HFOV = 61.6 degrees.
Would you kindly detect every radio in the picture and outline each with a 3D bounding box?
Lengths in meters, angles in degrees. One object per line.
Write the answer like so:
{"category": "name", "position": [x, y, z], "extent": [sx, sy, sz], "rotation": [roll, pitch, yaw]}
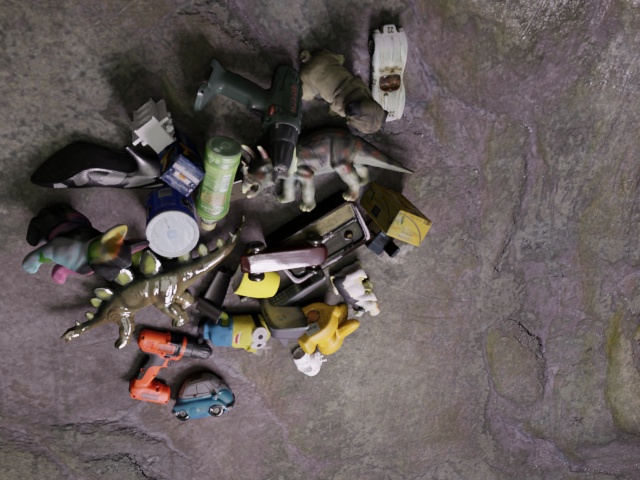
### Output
{"category": "radio", "position": [-0.003, -0.004, 1.275], "extent": [0.230, 0.073, 0.131], "rotation": [-31, 121, 3]}

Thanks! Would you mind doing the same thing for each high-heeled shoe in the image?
{"category": "high-heeled shoe", "position": [-0.437, -0.129, 1.089], "extent": [0.249, 0.086, 0.145], "rotation": [-12, 154, 9]}

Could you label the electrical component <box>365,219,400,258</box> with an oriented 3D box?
{"category": "electrical component", "position": [0.145, -0.002, 1.299], "extent": [0.047, 0.119, 0.075], "rotation": [34, 106, -31]}

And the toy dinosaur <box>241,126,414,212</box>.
{"category": "toy dinosaur", "position": [0.010, -0.179, 1.167], "extent": [0.405, 0.131, 0.191], "rotation": [-18, 122, -15]}

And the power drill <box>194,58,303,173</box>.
{"category": "power drill", "position": [-0.133, -0.255, 1.036], "extent": [0.207, 0.232, 0.086], "rotation": [15, 156, -6]}

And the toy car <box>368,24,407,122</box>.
{"category": "toy car", "position": [0.144, -0.352, 1.144], "extent": [0.073, 0.056, 0.201], "rotation": [-9, 120, -13]}

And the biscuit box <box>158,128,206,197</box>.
{"category": "biscuit box", "position": [-0.269, -0.153, 1.031], "extent": [0.062, 0.203, 0.059], "rotation": [38, 98, -29]}

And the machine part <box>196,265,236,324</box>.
{"category": "machine part", "position": [-0.243, 0.123, 1.268], "extent": [0.138, 0.084, 0.039], "rotation": [-61, 161, 16]}

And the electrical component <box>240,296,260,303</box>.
{"category": "electrical component", "position": [-0.161, 0.116, 1.321], "extent": [0.094, 0.021, 0.063], "rotation": [-26, 122, -2]}

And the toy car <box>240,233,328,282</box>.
{"category": "toy car", "position": [-0.080, 0.038, 1.202], "extent": [0.202, 0.053, 0.089], "rotation": [-7, 117, -17]}

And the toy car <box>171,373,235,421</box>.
{"category": "toy car", "position": [-0.305, 0.397, 1.391], "extent": [0.162, 0.109, 0.102], "rotation": [-7, 97, -1]}

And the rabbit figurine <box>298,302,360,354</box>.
{"category": "rabbit figurine", "position": [0.015, 0.231, 1.406], "extent": [0.162, 0.122, 0.173], "rotation": [-34, 137, -9]}

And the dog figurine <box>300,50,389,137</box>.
{"category": "dog figurine", "position": [0.041, -0.296, 1.062], "extent": [0.172, 0.191, 0.121], "rotation": [25, 107, -26]}

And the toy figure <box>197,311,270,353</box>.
{"category": "toy figure", "position": [-0.210, 0.220, 1.329], "extent": [0.180, 0.089, 0.082], "rotation": [5, 144, -10]}

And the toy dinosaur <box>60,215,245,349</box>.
{"category": "toy dinosaur", "position": [-0.361, 0.098, 1.201], "extent": [0.471, 0.105, 0.198], "rotation": [-27, 119, -9]}

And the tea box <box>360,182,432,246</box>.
{"category": "tea box", "position": [0.173, -0.062, 1.245], "extent": [0.098, 0.170, 0.068], "rotation": [20, 108, -25]}

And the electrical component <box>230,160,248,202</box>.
{"category": "electrical component", "position": [-0.185, -0.127, 1.170], "extent": [0.102, 0.045, 0.078], "rotation": [-21, 150, -3]}

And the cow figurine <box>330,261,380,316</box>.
{"category": "cow figurine", "position": [0.093, 0.141, 1.390], "extent": [0.098, 0.068, 0.167], "rotation": [-24, 119, 2]}

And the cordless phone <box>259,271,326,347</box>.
{"category": "cordless phone", "position": [-0.049, 0.156, 1.307], "extent": [0.184, 0.147, 0.088], "rotation": [-35, 124, 1]}

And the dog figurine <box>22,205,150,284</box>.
{"category": "dog figurine", "position": [-0.446, -0.002, 1.043], "extent": [0.219, 0.191, 0.108], "rotation": [-15, 149, 12]}
